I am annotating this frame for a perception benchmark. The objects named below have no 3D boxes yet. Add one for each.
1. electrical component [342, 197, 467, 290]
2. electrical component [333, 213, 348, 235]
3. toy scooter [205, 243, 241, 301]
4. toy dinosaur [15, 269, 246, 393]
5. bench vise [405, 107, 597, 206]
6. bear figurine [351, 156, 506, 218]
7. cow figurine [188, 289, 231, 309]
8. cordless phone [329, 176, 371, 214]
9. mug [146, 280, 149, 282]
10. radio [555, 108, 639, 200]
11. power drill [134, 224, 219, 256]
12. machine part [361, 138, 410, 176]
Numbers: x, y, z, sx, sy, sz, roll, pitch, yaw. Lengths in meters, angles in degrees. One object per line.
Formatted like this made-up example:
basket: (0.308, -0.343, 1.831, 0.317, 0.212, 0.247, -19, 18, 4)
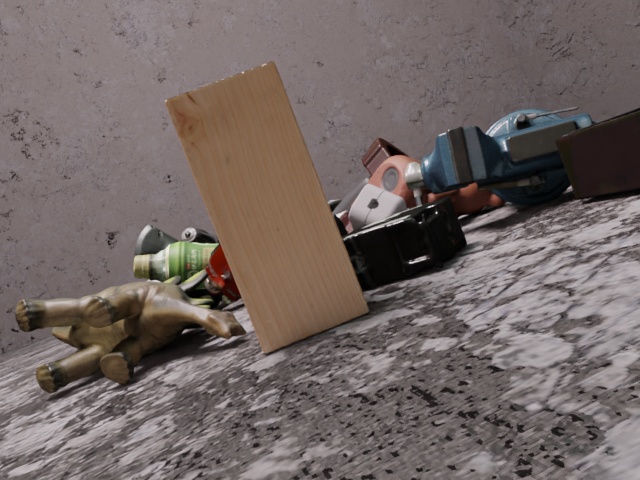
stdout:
electrical component: (0.085, 0.002, 0.558, 0.115, 0.058, 0.134, -17, 4, 31)
electrical component: (-0.001, -0.002, 0.727, 0.075, 0.048, 0.119, -17, -37, 27)
toy scooter: (-0.061, 0.020, 0.578, 0.135, 0.075, 0.183, -43, -14, -14)
toy dinosaur: (-0.246, 0.103, 0.652, 0.472, 0.105, 0.198, -7, 3, 38)
bench vise: (0.228, -0.091, 0.685, 0.224, 0.129, 0.240, -25, -10, 19)
bear figurine: (0.167, -0.058, 0.803, 0.196, 0.120, 0.131, 8, -60, -36)
cow figurine: (-0.191, 0.086, 0.843, 0.098, 0.068, 0.167, -13, 9, 29)
cordless phone: (0.048, -0.058, 1.018, 0.184, 0.089, 0.146, -48, -8, 22)
mug: (-0.269, 0.104, 0.982, 0.107, 0.080, 0.109, -12, 3, 21)
radio: (0.368, -0.112, 0.522, 0.230, 0.073, 0.131, -22, 3, -11)
power drill: (-0.236, 0.021, 0.980, 0.208, 0.086, 0.231, 2, -22, 28)
machine part: (0.153, -0.105, 0.964, 0.056, 0.179, 0.179, -47, -7, 21)
